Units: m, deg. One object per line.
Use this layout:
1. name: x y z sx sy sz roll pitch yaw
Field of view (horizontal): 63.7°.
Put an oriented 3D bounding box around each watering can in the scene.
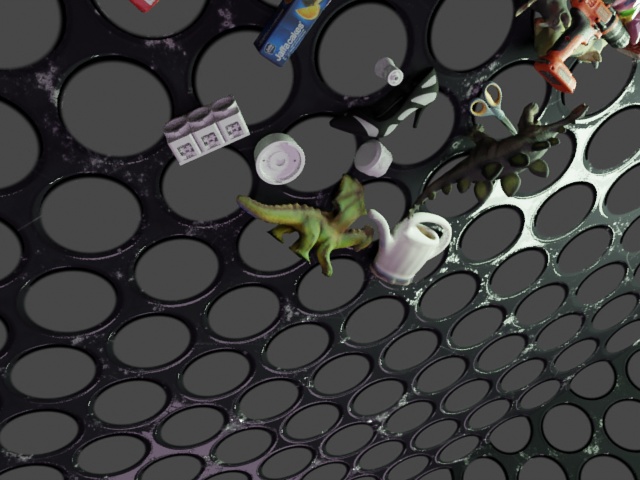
1. watering can: 0.207 0.014 1.365 0.347 0.106 0.220 8 123 -38

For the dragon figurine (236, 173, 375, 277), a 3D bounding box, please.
1. dragon figurine: 0.004 -0.063 1.259 0.243 0.124 0.404 -50 132 -4
